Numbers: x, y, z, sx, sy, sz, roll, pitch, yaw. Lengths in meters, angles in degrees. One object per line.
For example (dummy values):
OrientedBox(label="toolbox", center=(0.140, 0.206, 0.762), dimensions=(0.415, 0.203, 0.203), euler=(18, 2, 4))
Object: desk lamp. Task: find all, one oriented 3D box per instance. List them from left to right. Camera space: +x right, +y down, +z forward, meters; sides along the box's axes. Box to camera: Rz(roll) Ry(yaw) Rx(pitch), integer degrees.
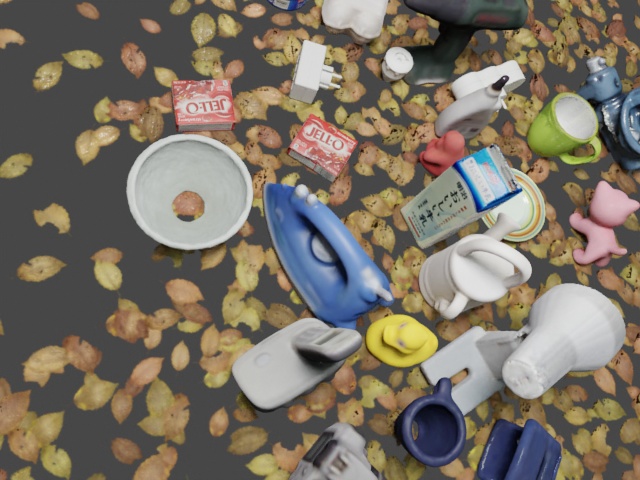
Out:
OrientedBox(label="desk lamp", center=(0.280, 0.161, 0.793), dimensions=(0.203, 0.213, 0.118), euler=(-29, 84, -21))

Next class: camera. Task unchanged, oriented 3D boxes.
OrientedBox(label="camera", center=(0.035, 0.330, 0.736), dimensions=(0.137, 0.100, 0.143), euler=(42, 68, -1))

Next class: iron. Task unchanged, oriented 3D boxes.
OrientedBox(label="iron", center=(0.007, 0.003, 0.800), dimensions=(0.119, 0.141, 0.258), euler=(-35, 86, -21))

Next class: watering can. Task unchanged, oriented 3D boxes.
OrientedBox(label="watering can", center=(0.228, 0.036, 0.824), dimensions=(0.101, 0.193, 0.173), euler=(16, 71, -10))

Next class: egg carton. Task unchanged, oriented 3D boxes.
OrientedBox(label="egg carton", center=(0.062, -0.411, 0.973), dimensions=(0.107, 0.069, 0.150), euler=(16, 71, -11))

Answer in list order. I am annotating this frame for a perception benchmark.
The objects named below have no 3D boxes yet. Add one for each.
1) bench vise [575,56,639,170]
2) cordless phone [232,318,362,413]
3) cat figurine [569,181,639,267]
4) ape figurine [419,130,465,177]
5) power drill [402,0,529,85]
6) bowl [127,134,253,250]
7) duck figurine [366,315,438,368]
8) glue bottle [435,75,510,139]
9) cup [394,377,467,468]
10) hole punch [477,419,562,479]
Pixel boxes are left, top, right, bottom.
OrientedBox(label="bench vise", center=(0.539, -0.232, 0.974), dimensions=(0.207, 0.219, 0.122), euler=(36, 68, -3))
OrientedBox(label="cordless phone", center=(-0.027, 0.154, 0.724), dimensions=(0.148, 0.185, 0.094), euler=(-32, 85, -21))
OrientedBox(label="cat figurine", center=(0.479, -0.028, 0.954), dimensions=(0.067, 0.117, 0.128), euler=(2, 74, -15))
OrientedBox(label="ape figurine", center=(0.204, -0.146, 0.924), dimensions=(0.078, 0.092, 0.076), euler=(-14, 79, -19))
OrientedBox(label="power drill", center=(0.204, -0.335, 0.916), dimensions=(0.230, 0.208, 0.075), euler=(-11, 77, -18))
OrientedBox(label="bowl", center=(-0.181, -0.058, 0.801), dimensions=(0.168, 0.074, 0.167), euler=(4, 73, -14))
OrientedBox(label="duck figurine", center=(0.127, 0.142, 0.823), dimensions=(0.105, 0.086, 0.077), euler=(11, 72, -12))
OrientedBox(label="glue bottle", center=(0.252, -0.213, 0.913), dimensions=(0.078, 0.173, 0.037), euler=(2, 74, -15))
OrientedBox(label="cup", center=(0.145, 0.248, 0.793), dimensions=(0.092, 0.094, 0.118), euler=(22, 70, -8))
OrientedBox(label="hole punch", center=(0.298, 0.318, 0.819), dimensions=(0.101, 0.091, 0.109), euler=(32, 69, -5))
